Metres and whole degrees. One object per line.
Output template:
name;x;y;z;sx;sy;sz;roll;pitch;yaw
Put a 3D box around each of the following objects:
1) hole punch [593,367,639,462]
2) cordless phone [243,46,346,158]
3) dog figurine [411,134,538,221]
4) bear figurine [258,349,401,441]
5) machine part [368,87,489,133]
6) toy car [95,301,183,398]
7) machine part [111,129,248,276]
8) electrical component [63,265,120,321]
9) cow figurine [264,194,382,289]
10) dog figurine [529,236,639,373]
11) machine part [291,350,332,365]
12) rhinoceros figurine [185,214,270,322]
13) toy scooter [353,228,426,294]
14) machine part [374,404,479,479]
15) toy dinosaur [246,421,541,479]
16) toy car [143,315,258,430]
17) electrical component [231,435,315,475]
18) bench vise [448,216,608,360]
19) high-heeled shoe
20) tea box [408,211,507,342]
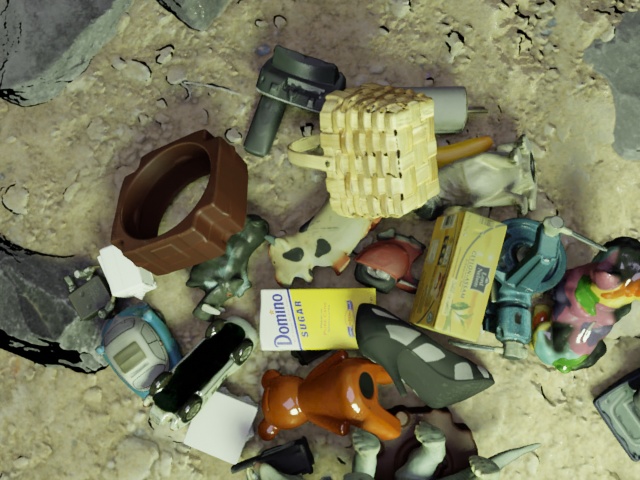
hole punch;0.490;0.255;0.798;0.116;0.092;0.142;-25;75;-31
cordless phone;-0.048;-0.218;0.912;0.147;0.089;0.184;21;93;6
dog figurine;0.241;-0.097;0.869;0.191;0.172;0.121;-3;95;34
bear figurine;0.006;0.242;0.805;0.196;0.131;0.120;-27;49;35
machine part;0.153;-0.215;0.891;0.243;0.079;0.079;0;80;4
toy car;-0.282;0.177;0.833;0.109;0.103;0.162;-35;78;-2
machine part;-0.213;-0.056;0.830;0.201;0.087;0.201;-18;55;22
electrical component;-0.373;0.088;0.881;0.078;0.045;0.102;-28;80;-3
cow figurine;-0.002;-0.003;0.858;0.127;0.085;0.195;38;81;10
dog figurine;0.387;0.095;0.755;0.109;0.219;0.191;23;81;10
machine part;0.016;0.151;0.855;0.139;0.039;0.084;-28;85;-4
rhinoceros figurine;-0.153;0.039;0.870;0.112;0.073;0.190;30;82;0
toy scooter;0.151;0.035;0.850;0.184;0.075;0.135;23;82;4
machine part;0.154;0.334;0.807;0.179;0.056;0.179;0;81;2
toy dinosaur;0.107;0.355;0.718;0.405;0.131;0.192;7;115;-15
toy car;-0.175;0.195;0.812;0.074;0.056;0.202;33;55;17
electrical component;-0.070;0.340;0.807;0.119;0.075;0.048;-21;80;-5
bench vise;0.290;0.050;0.767;0.129;0.240;0.223;20;66;9
high-heeled shoe;0.156;0.165;0.800;0.086;0.248;0.145;-47;49;31
tea box;0.194;0.051;0.767;0.068;0.098;0.169;18;85;-11
